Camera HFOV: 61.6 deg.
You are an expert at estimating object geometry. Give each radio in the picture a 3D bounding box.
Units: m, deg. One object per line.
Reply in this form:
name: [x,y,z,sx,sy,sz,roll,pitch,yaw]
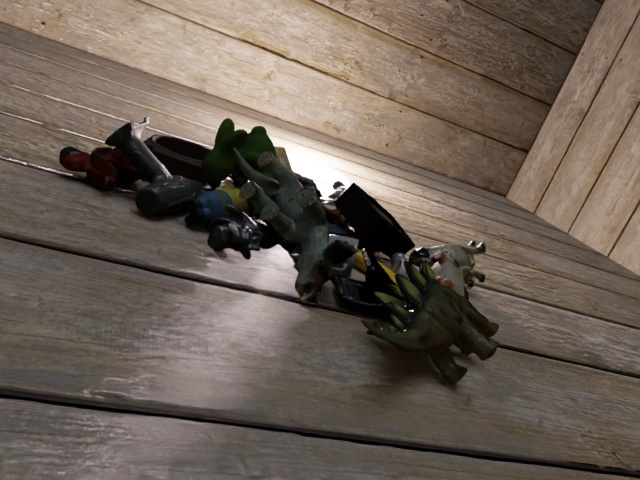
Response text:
radio: [0.139,-0.037,1.313,0.229,0.073,0.131,30,21,-52]

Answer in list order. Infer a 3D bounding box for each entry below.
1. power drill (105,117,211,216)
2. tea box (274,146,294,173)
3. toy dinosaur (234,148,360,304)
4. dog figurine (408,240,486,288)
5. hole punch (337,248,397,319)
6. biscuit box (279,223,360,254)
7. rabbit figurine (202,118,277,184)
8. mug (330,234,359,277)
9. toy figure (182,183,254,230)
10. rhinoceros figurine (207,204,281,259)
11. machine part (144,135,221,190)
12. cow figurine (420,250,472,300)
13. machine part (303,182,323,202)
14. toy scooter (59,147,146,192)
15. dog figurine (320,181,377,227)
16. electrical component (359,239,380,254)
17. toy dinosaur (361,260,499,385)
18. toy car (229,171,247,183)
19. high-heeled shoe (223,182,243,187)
power drill: [-0.335,-0.148,1.117,0.207,0.086,0.232,60,21,-11]
tea box: [-0.129,-0.179,1.462,0.098,0.068,0.170,2,48,-22]
toy dinosaur: [-0.051,-0.049,1.051,0.192,0.131,0.405,55,2,-41]
dog figurine: [0.309,0.054,1.379,0.191,0.121,0.172,3,-15,-3]
hole punch: [0.095,0.096,1.024,0.115,0.092,0.142,46,9,-16]
biscuit box: [-0.002,-0.004,1.215,0.202,0.059,0.063,5,25,-44]
rabbit figurine: [-0.186,-0.185,1.213,0.170,0.158,0.121,-24,46,-35]
mug: [0.019,0.034,1.119,0.107,0.080,0.109,14,36,7]
toy figure: [-0.197,-0.068,1.121,0.089,0.082,0.180,17,19,31]
rhinoceros figurine: [-0.151,-0.009,1.047,0.112,0.073,0.190,44,21,22]
machine part: [-0.336,-0.186,1.322,0.201,0.087,0.201,20,17,-10]
cow figurine: [0.289,0.089,1.205,0.127,0.085,0.195,42,26,-21]
machine part: [-0.025,-0.086,1.321,0.084,0.039,0.139,-13,51,-12]
toy scooter: [-0.428,-0.145,1.109,0.135,0.075,0.184,33,23,32]
dog figurine: [0.068,-0.067,1.422,0.191,0.108,0.219,24,22,-3]
electrical component: [0.110,0.008,1.377,0.094,0.021,0.063,31,20,25]
toy dinosaur: [0.182,0.131,0.874,0.199,0.105,0.471,44,15,13]
toy car: [-0.220,-0.188,1.457,0.053,0.089,0.202,11,19,-17]
high-heeled shoe: [-0.153,-0.095,1.346,0.145,0.086,0.248,-5,-10,18]
